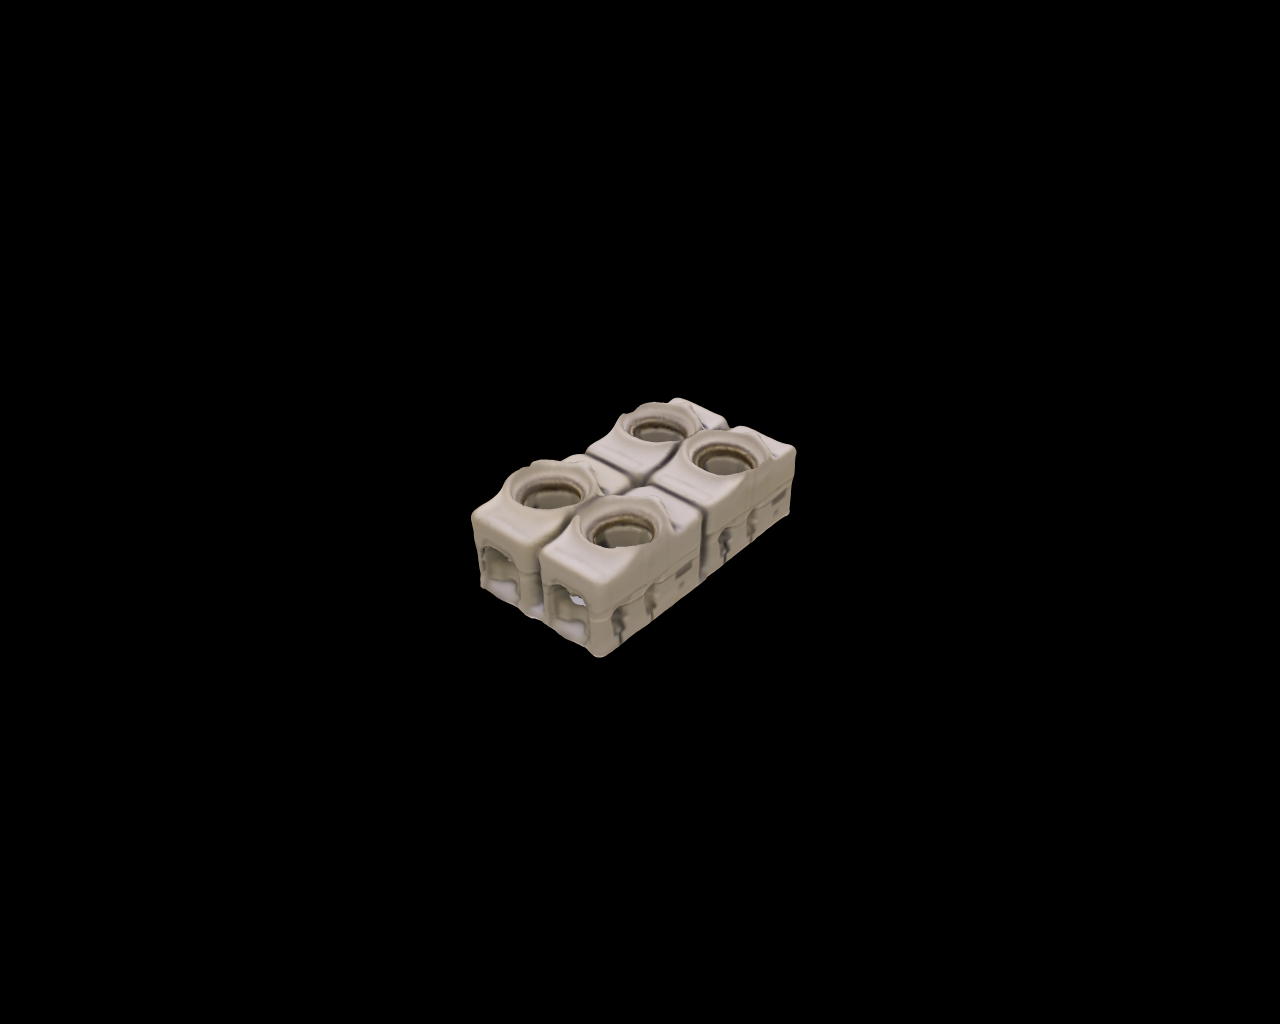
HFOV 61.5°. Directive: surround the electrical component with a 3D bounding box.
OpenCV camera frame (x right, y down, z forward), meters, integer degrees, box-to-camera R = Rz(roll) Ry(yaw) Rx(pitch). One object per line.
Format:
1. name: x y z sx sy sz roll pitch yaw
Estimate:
1. electrical component: 0.001 -0.003 0.650 0.105 0.060 0.186 27 44 33
